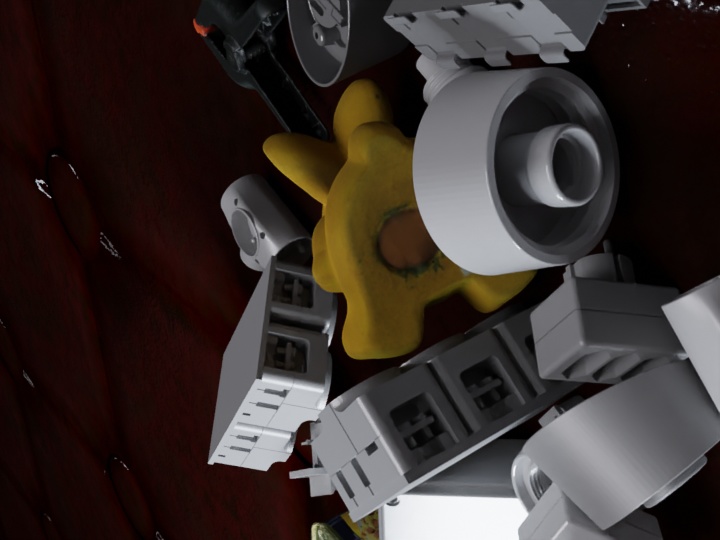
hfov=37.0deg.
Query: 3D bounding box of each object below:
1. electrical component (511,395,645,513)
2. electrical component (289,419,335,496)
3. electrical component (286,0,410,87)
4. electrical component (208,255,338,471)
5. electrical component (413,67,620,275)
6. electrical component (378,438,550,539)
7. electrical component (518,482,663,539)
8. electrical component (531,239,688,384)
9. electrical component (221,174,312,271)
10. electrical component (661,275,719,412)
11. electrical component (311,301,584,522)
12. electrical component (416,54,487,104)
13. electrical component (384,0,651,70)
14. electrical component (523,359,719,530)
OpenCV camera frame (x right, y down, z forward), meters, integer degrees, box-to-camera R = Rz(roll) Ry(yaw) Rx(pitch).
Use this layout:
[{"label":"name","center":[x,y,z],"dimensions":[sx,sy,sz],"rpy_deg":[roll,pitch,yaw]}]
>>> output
[{"label":"electrical component","center":[0.129,0.121,0.644],"dimensions":[0.078,0.057,0.058],"rpy_deg":[56,148,18]},{"label":"electrical component","center":[-0.014,0.151,0.883],"dimensions":[0.042,0.081,0.063],"rpy_deg":[-26,65,60]},{"label":"electrical component","center":[-0.011,-0.168,0.661],"dimensions":[0.099,0.064,0.099],"rpy_deg":[37,139,41]},{"label":"electrical component","center":[-0.071,0.084,0.883],"dimensions":[0.186,0.060,0.105],"rpy_deg":[123,156,-56]},{"label":"electrical component","center":[0.087,-0.051,0.546],"dimensions":[0.060,0.108,0.108],"rpy_deg":[0,110,52]},{"label":"electrical component","center":[0.068,0.168,0.718],"dimensions":[0.056,0.109,0.108],"rpy_deg":[-80,-10,-58]},{"label":"electrical component","center":[0.127,0.161,0.577],"dimensions":[0.047,0.066,0.076],"rpy_deg":[-60,11,26]},{"label":"electrical component","center":[0.129,0.016,0.571],"dimensions":[0.047,0.066,0.076],"rpy_deg":[126,146,-56]},{"label":"electrical component","center":[-0.079,-0.025,0.887],"dimensions":[0.077,0.044,0.079],"rpy_deg":[50,146,27]},{"label":"electrical component","center":[0.190,0.035,0.499],"dimensions":[0.077,0.044,0.079],"rpy_deg":[63,150,7]},{"label":"electrical component","center":[0.054,0.078,0.639],"dimensions":[0.061,0.150,0.089],"rpy_deg":[59,149,13]},{"label":"electrical component","center":[0.057,-0.101,0.619],"dimensions":[0.062,0.043,0.043],"rpy_deg":[54,148,23]},{"label":"electrical component","center":[0.070,-0.141,0.537],"dimensions":[0.079,0.063,0.121],"rpy_deg":[35,167,-33]},{"label":"electrical component","center":[0.142,0.087,0.557],"dimensions":[0.064,0.099,0.099],"rpy_deg":[51,147,15]}]
